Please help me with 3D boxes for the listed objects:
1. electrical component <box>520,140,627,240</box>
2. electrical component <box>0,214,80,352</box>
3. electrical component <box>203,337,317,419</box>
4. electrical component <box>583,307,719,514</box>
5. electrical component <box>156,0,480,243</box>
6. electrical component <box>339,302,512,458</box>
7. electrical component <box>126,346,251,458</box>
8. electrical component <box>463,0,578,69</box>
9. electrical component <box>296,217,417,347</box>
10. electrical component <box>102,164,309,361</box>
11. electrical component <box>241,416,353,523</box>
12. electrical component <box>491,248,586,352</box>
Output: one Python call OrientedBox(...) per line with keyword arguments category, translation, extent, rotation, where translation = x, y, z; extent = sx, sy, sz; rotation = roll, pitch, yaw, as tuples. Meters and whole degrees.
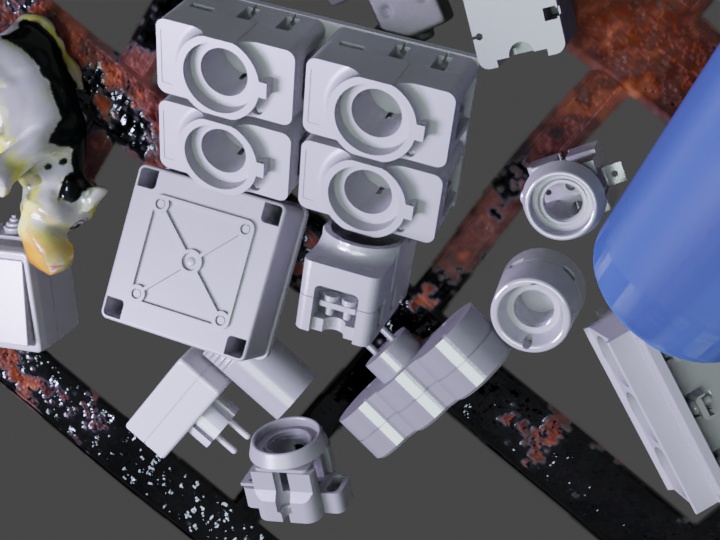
OrientedBox(category="electrical component", translation=(0.124, -0.046, 0.638), extent=(0.066, 0.055, 0.048), rotation=(-17, 105, 25))
OrientedBox(category="electrical component", translation=(-0.255, 0.008, 0.797), extent=(0.062, 0.061, 0.096), rotation=(6, 113, 18))
OrientedBox(category="electrical component", translation=(-0.075, 0.063, 0.764), extent=(0.081, 0.043, 0.043), rotation=(41, 119, 0))
OrientedBox(category="electrical component", translation=(0.197, 0.076, 0.655), extent=(0.063, 0.078, 0.121), rotation=(-30, 101, -2))
OrientedBox(category="electrical component", translation=(-0.031, -0.094, 0.660), extent=(0.186, 0.060, 0.105), rotation=(17, 129, 13))
OrientedBox(category="electrical component", translation=(0.029, 0.063, 0.713), extent=(0.074, 0.052, 0.138), rotation=(45, 129, -2))
OrientedBox(category="electrical component", translation=(-0.115, 0.105, 0.795), extent=(0.076, 0.047, 0.083), rotation=(41, 119, -1))
OrientedBox(category="electrical component", translation=(0.086, -0.166, 0.602), extent=(0.050, 0.055, 0.089), rotation=(-9, 108, 23))
OrientedBox(category="electrical component", translation=(0.000, 0.000, 0.684), extent=(0.050, 0.089, 0.055), rotation=(16, 116, 13))
OrientedBox(category="electrical component", translation=(-0.103, -0.005, 0.719), extent=(0.109, 0.056, 0.108), rotation=(17, 94, 13))
OrientedBox(category="electrical component", translation=(-0.049, 0.144, 0.781), extent=(0.078, 0.058, 0.057), rotation=(-1, 114, 21))
OrientedBox(category="electrical component", translation=(0.111, 0.020, 0.676), extent=(0.055, 0.047, 0.055), rotation=(7, 114, 17))
